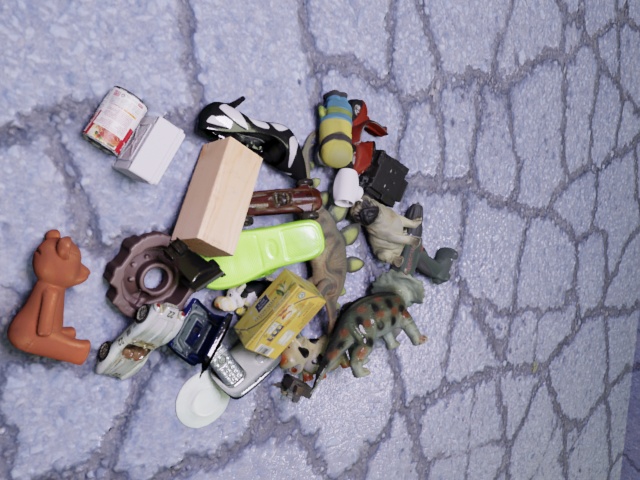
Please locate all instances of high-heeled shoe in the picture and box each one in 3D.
[{"bbox_3d":[-0.129,-0.181,1.077,0.248,0.086,0.145,48,49,-16],"label":"high-heeled shoe"}]

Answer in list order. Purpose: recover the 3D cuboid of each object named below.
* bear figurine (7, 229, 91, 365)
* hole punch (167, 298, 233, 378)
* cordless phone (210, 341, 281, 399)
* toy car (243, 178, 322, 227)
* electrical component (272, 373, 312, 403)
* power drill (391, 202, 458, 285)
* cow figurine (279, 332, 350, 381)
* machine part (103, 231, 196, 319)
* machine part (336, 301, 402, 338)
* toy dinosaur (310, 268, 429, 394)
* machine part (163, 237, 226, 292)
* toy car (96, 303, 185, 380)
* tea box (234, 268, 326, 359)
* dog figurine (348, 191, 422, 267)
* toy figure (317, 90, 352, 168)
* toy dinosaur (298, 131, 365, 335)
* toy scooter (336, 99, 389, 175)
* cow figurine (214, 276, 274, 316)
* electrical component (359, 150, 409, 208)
[{"bbox_3d":[-0.431,0.091,0.896,0.131,0.120,0.196,29,77,-42],"label":"bear figurine"},{"bbox_3d":[-0.233,0.186,1.052,0.092,0.115,0.142,22,63,-1],"label":"hole punch"},{"bbox_3d":[-0.186,0.230,1.153,0.146,0.089,0.184,-39,102,-25],"label":"cordless phone"},{"bbox_3d":[-0.094,-0.078,1.108,0.202,0.053,0.089,-4,77,-12],"label":"toy car"},{"bbox_3d":[-0.062,0.347,1.260,0.078,0.102,0.045,36,81,-28],"label":"electrical component"},{"bbox_3d":[0.289,0.031,1.474,0.207,0.086,0.232,19,90,-43],"label":"power drill"},{"bbox_3d":[-0.019,0.266,1.271,0.195,0.085,0.127,-7,78,-48],"label":"cow figurine"},{"bbox_3d":[-0.316,0.071,1.018,0.179,0.056,0.179,-11,108,-37],"label":"machine part"},{"bbox_3d":[0.132,0.211,1.391,0.243,0.079,0.079,18,89,-41],"label":"machine part"},{"bbox_3d":[0.118,0.191,1.257,0.405,0.131,0.192,-20,89,-37],"label":"toy dinosaur"},{"bbox_3d":[-0.235,0.048,0.991,0.084,0.039,0.138,-26,142,3],"label":"machine part"},{"bbox_3d":[-0.330,0.185,0.984,0.202,0.056,0.073,-42,135,18],"label":"toy car"},{"bbox_3d":[-0.082,0.152,1.102,0.169,0.068,0.098,-48,134,5],"label":"tea box"},{"bbox_3d":[0.135,-0.027,1.337,0.190,0.121,0.172,24,127,-14],"label":"dog figurine"},{"bbox_3d":[0.033,-0.243,1.177,0.089,0.082,0.180,73,20,-75],"label":"toy figure"},{"bbox_3d":[-0.003,-0.004,1.225,0.198,0.105,0.470,-25,110,-40],"label":"toy dinosaur"},{"bbox_3d":[0.104,-0.233,1.272,0.135,0.075,0.183,7,91,-41],"label":"toy scooter"},{"bbox_3d":[-0.145,0.120,1.157,0.167,0.068,0.098,17,85,-42],"label":"cow figurine"},{"bbox_3d":[0.163,-0.148,1.347,0.134,0.058,0.115,27,85,-39],"label":"electrical component"}]
